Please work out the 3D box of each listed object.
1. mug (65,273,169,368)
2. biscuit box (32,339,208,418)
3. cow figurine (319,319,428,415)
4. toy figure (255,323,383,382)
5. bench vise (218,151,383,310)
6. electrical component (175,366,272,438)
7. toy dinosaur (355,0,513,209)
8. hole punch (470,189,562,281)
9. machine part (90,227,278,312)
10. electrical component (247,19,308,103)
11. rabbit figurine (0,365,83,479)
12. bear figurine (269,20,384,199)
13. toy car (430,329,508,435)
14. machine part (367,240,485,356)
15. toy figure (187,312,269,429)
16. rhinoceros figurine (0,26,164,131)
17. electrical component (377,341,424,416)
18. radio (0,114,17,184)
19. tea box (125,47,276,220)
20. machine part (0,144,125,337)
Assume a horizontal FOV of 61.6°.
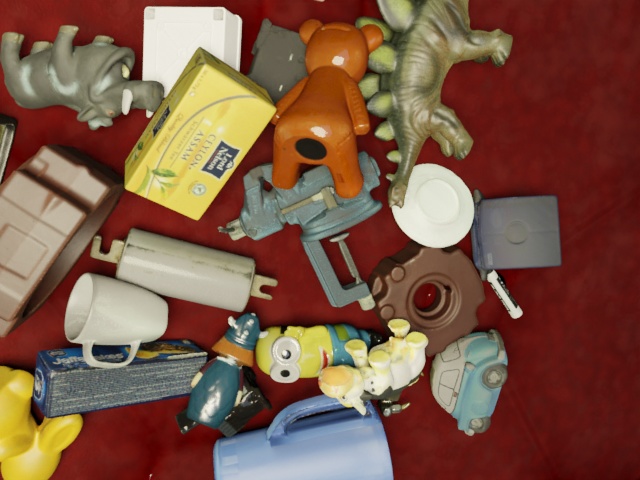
[{"bbox_3d":[-0.240,0.099,0.650,0.107,0.109,0.081,16,139,-40],"label":"mug"},{"bbox_3d":[-0.248,0.170,0.682,0.202,0.059,0.062,4,100,-41],"label":"biscuit box"},{"bbox_3d":[0.070,0.182,0.726,0.167,0.068,0.098,-21,121,-29],"label":"cow figurine"},{"bbox_3d":[-0.003,0.160,0.771,0.180,0.089,0.082,-1,80,-23],"label":"toy figure"},{"bbox_3d":[-0.002,-0.004,0.726,0.224,0.129,0.240,-26,100,-5],"label":"bench vise"},{"bbox_3d":[-0.135,0.231,0.746,0.119,0.075,0.047,-35,136,-9],"label":"electrical component"},{"bbox_3d":[0.150,-0.273,0.727,0.198,0.105,0.471,17,90,-12],"label":"toy dinosaur"},{"bbox_3d":[0.292,-0.010,0.801,0.116,0.092,0.142,-3,91,-10],"label":"hole punch"},{"bbox_3d":[-0.176,0.042,0.711,0.243,0.079,0.079,14,95,-16],"label":"machine part"},{"bbox_3d":[-0.033,-0.211,0.714,0.134,0.058,0.114,16,97,-15],"label":"electrical component"},{"bbox_3d":[-0.388,0.244,0.691,0.162,0.122,0.173,-25,118,-18],"label":"rabbit figurine"},{"bbox_3d":[0.009,-0.167,0.651,0.120,0.131,0.196,7,56,9],"label":"bear figurine"},{"bbox_3d":[0.222,0.211,0.830,0.103,0.109,0.161,15,108,7],"label":"toy car"},{"bbox_3d":[0.162,0.086,0.811,0.179,0.056,0.179,-2,100,-14],"label":"machine part"},{"bbox_3d":[-0.124,0.168,0.712,0.064,0.058,0.154,41,64,-38],"label":"toy figure"},{"bbox_3d":[-0.277,-0.185,0.624,0.190,0.073,0.112,6,98,8],"label":"rhinoceros figurine"},{"bbox_3d":[0.108,0.215,0.823,0.078,0.045,0.102,24,93,-17],"label":"electrical component"},{"bbox_3d":[-0.427,-0.043,0.608,0.073,0.131,0.229,15,95,-14],"label":"radio"},{"bbox_3d":[-0.140,-0.117,0.615,0.098,0.068,0.169,25,113,-33],"label":"tea box"},{"bbox_3d":[-0.315,-0.007,0.605,0.087,0.201,0.201,35,90,-12],"label":"machine part"}]
